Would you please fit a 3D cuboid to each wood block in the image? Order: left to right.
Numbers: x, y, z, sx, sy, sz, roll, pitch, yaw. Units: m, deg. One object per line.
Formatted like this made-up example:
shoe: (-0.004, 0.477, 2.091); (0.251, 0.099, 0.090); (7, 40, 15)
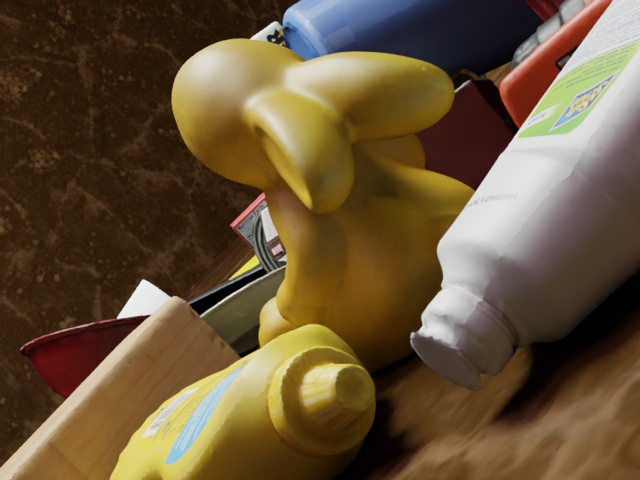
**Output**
wood block: (-0.117, 0.130, 0.592); (0.090, 0.091, 0.205); (-41, 6, 31)

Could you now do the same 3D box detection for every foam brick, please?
foam brick: (0.089, -0.058, 0.618); (0.051, 0.053, 0.078); (-37, -2, 19)

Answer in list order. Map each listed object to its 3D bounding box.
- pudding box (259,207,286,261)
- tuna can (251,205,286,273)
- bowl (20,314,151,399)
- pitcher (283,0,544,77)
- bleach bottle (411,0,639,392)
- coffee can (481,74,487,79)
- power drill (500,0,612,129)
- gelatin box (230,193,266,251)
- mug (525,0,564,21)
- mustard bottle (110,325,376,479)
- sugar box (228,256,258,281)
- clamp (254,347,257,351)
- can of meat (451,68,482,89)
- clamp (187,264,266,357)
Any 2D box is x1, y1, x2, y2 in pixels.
pudding box: (0.028, -0.021, 0.687); (0.113, 0.039, 0.090); (-13, -9, -23)
tuna can: (-0.005, 0.001, 0.770); (0.086, 0.086, 0.033); (-39, 5, 45)
bowl: (-0.188, 0.112, 0.974); (0.162, 0.055, 0.162); (-12, -12, -3)
pitcher: (0.095, -0.183, 0.838); (0.242, 0.145, 0.149); (-28, -23, -9)
bleach bottle: (0.115, -0.049, 0.384); (0.250, 0.068, 0.103); (-49, 5, -19)
coffee can: (0.075, -0.115, 0.970); (0.102, 0.103, 0.140); (-47, 5, -24)
power drill: (0.157, -0.113, 0.575); (0.185, 0.057, 0.187); (-40, 7, 37)
gelatin box: (-0.024, -0.006, 0.948); (0.073, 0.089, 0.030); (-45, 5, -4)
mug: (0.190, -0.179, 0.704); (0.117, 0.081, 0.093); (-39, 7, 44)
mustard bottle: (-0.029, 0.082, 0.461); (0.096, 0.058, 0.192); (-44, 4, -32)
sugar box: (-0.038, 0.022, 1.076); (0.176, 0.048, 0.093); (-43, 5, 24)
clamp: (-0.085, 0.092, 0.936); (0.120, 0.039, 0.171); (-35, 15, 24)
can of meat: (0.085, -0.068, 0.782); (0.084, 0.057, 0.102); (-43, 4, 36)
clamp: (-0.033, 0.027, 0.881); (0.209, 0.036, 0.165); (-39, 18, -22)
